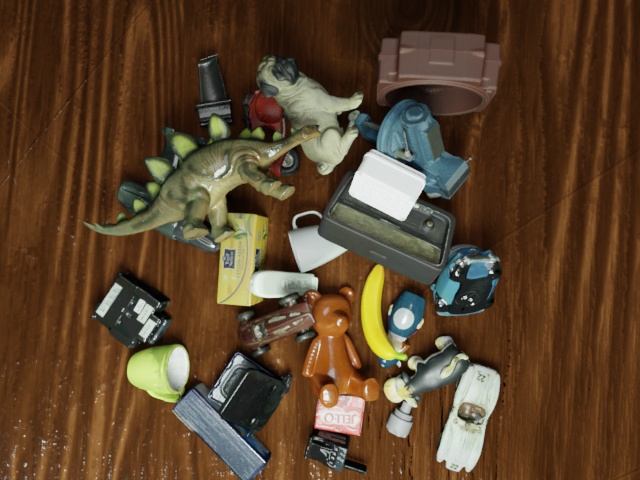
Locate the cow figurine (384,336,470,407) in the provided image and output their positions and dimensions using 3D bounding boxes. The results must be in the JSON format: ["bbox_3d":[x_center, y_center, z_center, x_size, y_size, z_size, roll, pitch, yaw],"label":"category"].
[{"bbox_3d":[0.194,0.250,0.977,0.167,0.098,0.068,-37,92,4],"label":"cow figurine"}]

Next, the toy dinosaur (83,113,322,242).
[{"bbox_3d":[-0.212,-0.094,0.947,0.471,0.105,0.198,-29,71,6],"label":"toy dinosaur"}]

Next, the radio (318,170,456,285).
[{"bbox_3d":[0.124,-0.025,0.973,0.230,0.073,0.131,25,59,2],"label":"radio"}]

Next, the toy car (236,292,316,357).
[{"bbox_3d":[-0.086,0.158,0.984,0.202,0.053,0.089,-25,83,44],"label":"toy car"}]

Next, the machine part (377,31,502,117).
[{"bbox_3d":[0.200,-0.281,0.937,0.201,0.201,0.087,5,89,6],"label":"machine part"}]

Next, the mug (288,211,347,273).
[{"bbox_3d":[-0.002,-0.003,1.019,0.107,0.080,0.109,-15,78,-7],"label":"mug"}]

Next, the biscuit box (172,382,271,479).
[{"bbox_3d":[-0.186,0.369,1.033,0.203,0.059,0.063,44,92,6],"label":"biscuit box"}]

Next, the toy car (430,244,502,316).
[{"bbox_3d":[0.256,0.061,0.967,0.109,0.161,0.103,-6,47,-5],"label":"toy car"}]

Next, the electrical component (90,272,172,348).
[{"bbox_3d":[-0.365,0.144,1.059,0.134,0.058,0.115,36,94,5],"label":"electrical component"}]

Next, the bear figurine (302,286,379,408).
[{"bbox_3d":[0.033,0.188,0.986,0.120,0.132,0.195,2,92,-24],"label":"bear figurine"}]

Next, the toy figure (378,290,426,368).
[{"bbox_3d":[0.146,0.170,1.006,0.064,0.057,0.154,26,94,44],"label":"toy figure"}]

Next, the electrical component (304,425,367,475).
[{"bbox_3d":[0.033,0.394,1.001,0.119,0.075,0.047,15,91,10],"label":"electrical component"}]

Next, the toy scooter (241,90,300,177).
[{"bbox_3d":[-0.111,-0.210,1.030,0.135,0.075,0.183,-4,90,-3],"label":"toy scooter"}]

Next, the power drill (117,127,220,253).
[{"bbox_3d":[-0.267,-0.104,1.051,0.232,0.086,0.207,20,98,9],"label":"power drill"}]

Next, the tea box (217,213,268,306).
[{"bbox_3d":[-0.145,0.035,1.019,0.068,0.098,0.169,4,91,8],"label":"tea box"}]

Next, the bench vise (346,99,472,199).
[{"bbox_3d":[0.152,-0.173,0.973,0.241,0.223,0.129,32,86,36],"label":"bench vise"}]

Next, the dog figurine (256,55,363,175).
[{"bbox_3d":[-0.038,-0.223,0.964,0.190,0.121,0.172,14,73,-26],"label":"dog figurine"}]

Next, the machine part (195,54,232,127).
[{"bbox_3d":[-0.215,-0.296,1.066,0.084,0.039,0.138,-6,89,11],"label":"machine part"}]

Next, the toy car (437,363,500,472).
[{"bbox_3d":[0.272,0.326,0.986,0.074,0.056,0.201,17,90,6],"label":"toy car"}]

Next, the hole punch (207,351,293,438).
[{"bbox_3d":[-0.138,0.287,1.021,0.115,0.092,0.142,38,81,-34],"label":"hole punch"}]
